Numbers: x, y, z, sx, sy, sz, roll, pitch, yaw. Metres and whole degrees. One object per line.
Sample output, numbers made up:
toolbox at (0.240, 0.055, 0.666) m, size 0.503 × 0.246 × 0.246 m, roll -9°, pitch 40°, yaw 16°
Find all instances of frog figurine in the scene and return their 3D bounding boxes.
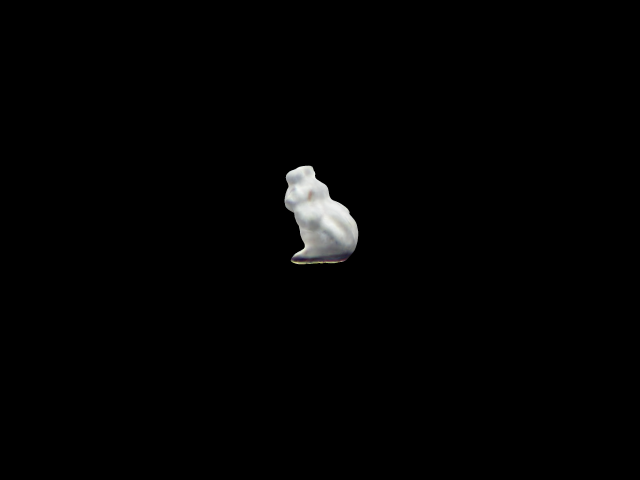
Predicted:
frog figurine at (0.003, -0.043, 0.850) m, size 0.122 × 0.159 × 0.138 m, roll 2°, pitch 4°, yaw 34°
